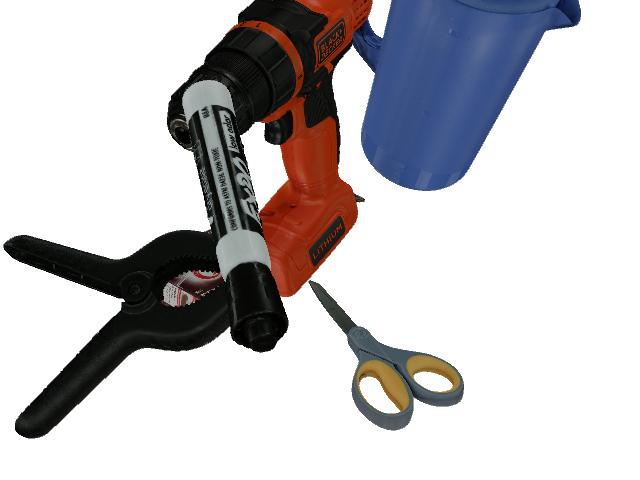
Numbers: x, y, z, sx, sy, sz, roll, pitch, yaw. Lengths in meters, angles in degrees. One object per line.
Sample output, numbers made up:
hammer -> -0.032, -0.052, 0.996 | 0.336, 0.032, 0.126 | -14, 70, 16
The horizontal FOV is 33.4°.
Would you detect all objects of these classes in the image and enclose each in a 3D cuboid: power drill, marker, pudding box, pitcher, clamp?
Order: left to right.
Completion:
clamp -> -0.138, 0.037, 0.784 | 0.210, 0.164, 0.036 | -21, -30, -1
pudding box -> -0.100, 0.033, 0.975 | 0.090, 0.039, 0.113 | 25, 35, 32
marker -> -0.031, -0.011, 0.372 | 0.020, 0.121, 0.020 | -9, -41, -9
power drill -> -0.025, -0.057, 0.658 | 0.057, 0.188, 0.184 | 22, 47, 22
pitcher -> 0.100, -0.159, 0.907 | 0.144, 0.149, 0.243 | -9, -32, -19

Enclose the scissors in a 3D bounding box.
scissors -> 0.053, 0.084, 0.871 | 0.096, 0.016, 0.202 | -3, 31, -9
